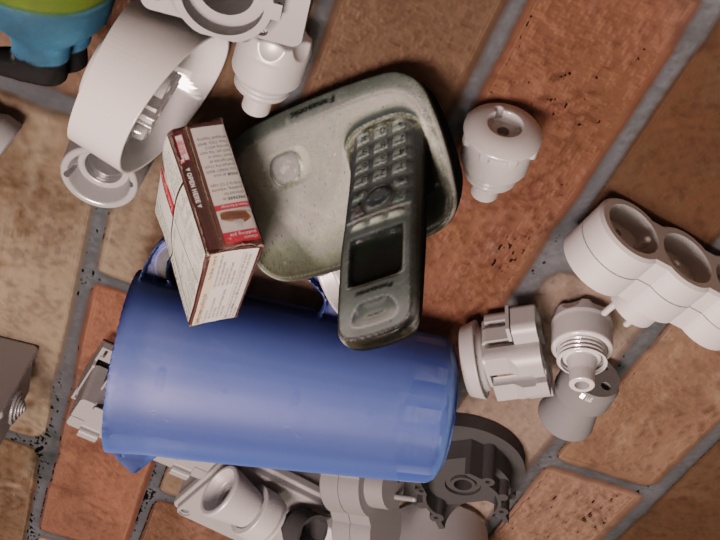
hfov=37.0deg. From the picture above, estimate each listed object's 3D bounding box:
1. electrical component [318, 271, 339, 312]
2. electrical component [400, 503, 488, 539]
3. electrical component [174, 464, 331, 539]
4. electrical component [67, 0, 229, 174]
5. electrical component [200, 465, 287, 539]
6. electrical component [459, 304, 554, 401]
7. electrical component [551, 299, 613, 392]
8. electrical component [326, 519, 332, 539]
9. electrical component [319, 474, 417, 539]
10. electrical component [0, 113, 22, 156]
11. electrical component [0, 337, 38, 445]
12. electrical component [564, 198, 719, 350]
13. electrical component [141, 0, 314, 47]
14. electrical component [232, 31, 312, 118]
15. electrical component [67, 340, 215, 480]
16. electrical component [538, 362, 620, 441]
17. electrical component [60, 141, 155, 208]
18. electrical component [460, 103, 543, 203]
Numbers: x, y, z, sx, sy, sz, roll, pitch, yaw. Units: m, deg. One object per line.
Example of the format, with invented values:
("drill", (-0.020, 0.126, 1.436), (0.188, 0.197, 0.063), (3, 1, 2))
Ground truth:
("electrical component", (0.000, 0.000, 0.718), (0.047, 0.055, 0.055), (-23, 135, -15))
("electrical component", (0.068, 0.253, 0.960), (0.099, 0.064, 0.099), (5, 134, 5))
("electrical component", (-0.085, 0.185, 0.926), (0.109, 0.056, 0.109), (31, 131, -19))
("electrical component", (-0.124, -0.105, 0.623), (0.064, 0.099, 0.099), (27, 133, -8))
("electrical component", (-0.092, 0.188, 0.856), (0.045, 0.045, 0.055), (-31, 122, 34))
("electrical component", (0.104, 0.062, 0.771), (0.057, 0.058, 0.078), (-9, 132, 15))
("electrical component", (0.155, 0.055, 0.750), (0.043, 0.062, 0.043), (6, 141, 5))
("electrical component", (-0.020, 0.239, 0.974), (0.077, 0.047, 0.066), (30, 130, -20))
("electrical component", (0.011, 0.172, 0.866), (0.074, 0.052, 0.138), (0, 114, 32))
("electrical component", (-0.250, -0.092, 0.696), (0.046, 0.040, 0.040), (37, 129, -18))
("electrical component", (-0.313, 0.093, 0.848), (0.100, 0.099, 0.048), (14, 122, -4))
("electrical component", (0.191, 0.013, 0.711), (0.138, 0.052, 0.073), (26, 133, -16))
("electrical component", (-0.069, -0.161, 0.583), (0.089, 0.055, 0.050), (14, 135, -4))
("electrical component", (-0.055, -0.118, 0.632), (0.043, 0.043, 0.062), (17, 136, -7))
("electrical component", (-0.167, 0.115, 0.867), (0.121, 0.063, 0.078), (26, 133, -16))
("electrical component", (0.163, 0.094, 0.801), (0.045, 0.045, 0.055), (16, 135, -5))
("electrical component", (-0.161, -0.073, 0.692), (0.055, 0.047, 0.055), (5, 135, 5))
("electrical component", (0.082, -0.068, 0.658), (0.048, 0.048, 0.062), (10, 142, 0))
